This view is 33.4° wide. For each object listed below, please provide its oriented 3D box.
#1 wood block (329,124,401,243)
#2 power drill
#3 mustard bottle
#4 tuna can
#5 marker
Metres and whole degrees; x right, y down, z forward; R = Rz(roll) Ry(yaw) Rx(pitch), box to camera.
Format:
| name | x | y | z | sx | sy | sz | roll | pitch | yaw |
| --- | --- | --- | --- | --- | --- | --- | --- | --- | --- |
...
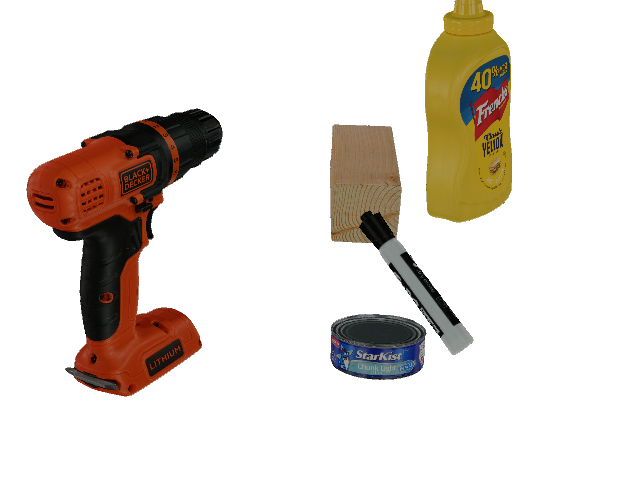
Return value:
| name | x | y | z | sx | sy | sz | roll | pitch | yaw |
| --- | --- | --- | --- | --- | --- | --- | --- | --- | --- |
| wood block | 0.061 | -0.084 | 1.513 | 0.091 | 0.090 | 0.206 | 2 | 29 | -2 |
| power drill | -0.132 | 0.005 | 0.790 | 0.057 | 0.188 | 0.184 | 12 | 26 | 32 |
| mustard bottle | 0.127 | -0.119 | 0.912 | 0.058 | 0.192 | 0.096 | 17 | 32 | 39 |
| tuna can | 0.051 | 0.095 | 0.961 | 0.086 | 0.034 | 0.086 | 1 | 14 | -1 |
| marker | 0.066 | 0.028 | 0.764 | 0.020 | 0.121 | 0.020 | -33 | -15 | -10 |
